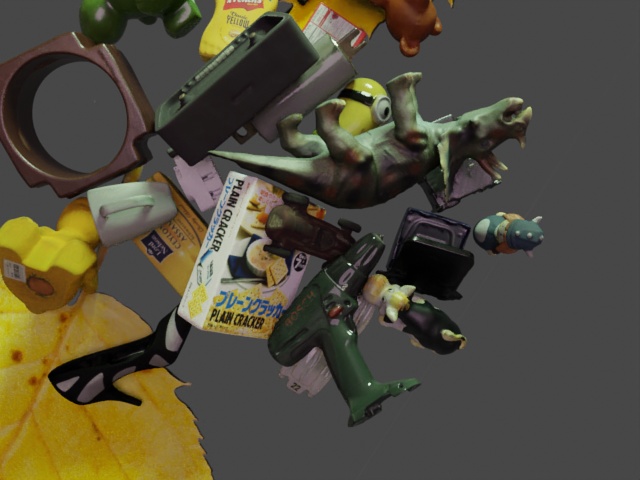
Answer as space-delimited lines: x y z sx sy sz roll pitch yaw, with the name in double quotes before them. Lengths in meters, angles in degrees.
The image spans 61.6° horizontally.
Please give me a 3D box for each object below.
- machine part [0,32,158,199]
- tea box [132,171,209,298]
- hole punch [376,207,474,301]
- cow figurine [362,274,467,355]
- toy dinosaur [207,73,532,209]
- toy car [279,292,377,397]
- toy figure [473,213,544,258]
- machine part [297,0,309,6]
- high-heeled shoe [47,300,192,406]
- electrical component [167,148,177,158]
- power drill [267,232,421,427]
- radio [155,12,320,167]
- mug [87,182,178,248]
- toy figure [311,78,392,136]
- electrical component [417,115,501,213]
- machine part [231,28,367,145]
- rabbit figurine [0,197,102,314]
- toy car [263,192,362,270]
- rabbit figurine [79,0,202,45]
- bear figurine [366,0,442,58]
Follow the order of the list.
"machine part" -0.353 -0.177 0.780 0.201 0.087 0.201 -25 100 3
"tea box" -0.220 -0.007 0.813 0.098 0.068 0.169 -42 93 -3
"hole punch" 0.167 0.021 0.829 0.142 0.092 0.115 15 134 -6
"cow figurine" 0.139 0.114 0.794 0.167 0.098 0.068 36 83 -27
"toy dinosaur" 0.071 -0.110 0.739 0.405 0.131 0.192 -20 100 1
"toy car" 0.014 0.149 0.831 0.073 0.056 0.201 35 88 -3
"toy figure" 0.275 -0.007 0.796 0.058 0.154 0.064 -15 92 -5
"machine part" -0.043 -0.440 0.837 0.084 0.039 0.139 -37 93 3
"high-heeled shoe" -0.287 0.150 0.791 0.145 0.086 0.248 29 104 -16
"electrical component" -0.203 -0.168 0.836 0.094 0.021 0.063 -30 91 -2
"power drill" 0.047 0.131 0.736 0.232 0.086 0.207 -41 72 13
"radio" -0.121 -0.214 0.742 0.229 0.131 0.073 -39 122 3
"mug" -0.252 -0.046 0.729 0.107 0.109 0.080 -19 84 -17
"toy figure" 0.036 -0.165 0.821 0.089 0.082 0.180 42 91 -3
"electrical component" 0.203 -0.122 0.841 0.115 0.058 0.134 -26 92 -5
"machine part" -0.032 -0.224 0.803 0.243 0.079 0.079 -38 92 9
"rabbit figurine" -0.359 0.017 0.774 0.122 0.173 0.162 11 134 -2
"toy car" -0.002 -0.002 0.776 0.053 0.202 0.089 15 85 40
"rabbit figurine" -0.291 -0.359 0.788 0.170 0.121 0.159 -27 89 12
"bear figurine" 0.112 -0.384 0.802 0.196 0.132 0.120 46 64 4
